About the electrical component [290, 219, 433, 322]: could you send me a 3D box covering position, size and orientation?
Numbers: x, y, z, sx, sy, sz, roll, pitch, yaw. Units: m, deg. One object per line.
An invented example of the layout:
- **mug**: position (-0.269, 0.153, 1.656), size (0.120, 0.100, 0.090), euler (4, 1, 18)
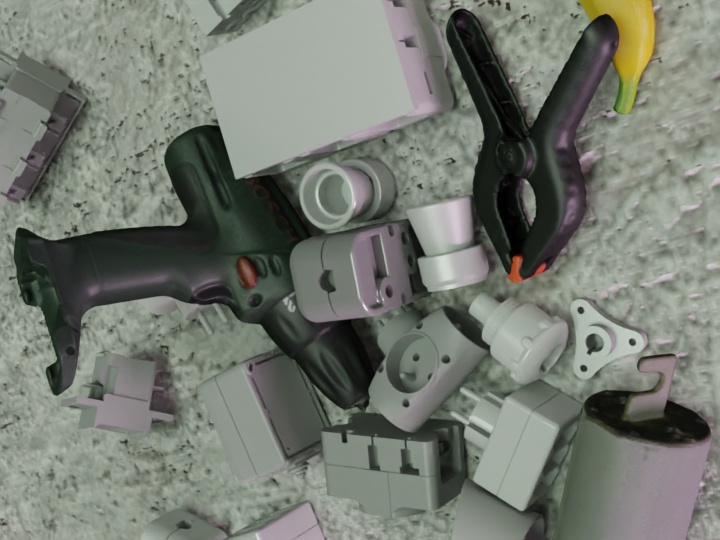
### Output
- **electrical component**: position (0.000, 0.000, 0.706), size (0.059, 0.095, 0.053), euler (-8, 95, 34)

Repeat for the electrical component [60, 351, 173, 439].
- **electrical component**: position (-0.194, 0.101, 0.868), size (0.042, 0.081, 0.063), euler (-19, 59, 55)

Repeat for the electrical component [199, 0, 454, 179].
- **electrical component**: position (-0.022, -0.126, 0.716), size (0.150, 0.062, 0.089), euler (-17, 90, 34)

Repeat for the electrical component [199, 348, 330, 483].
- **electrical component**: position (-0.068, 0.113, 0.793), size (0.061, 0.062, 0.096), euler (-28, 84, 35)

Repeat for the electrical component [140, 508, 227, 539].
- **electrical component**: position (-0.143, 0.251, 0.876), size (0.059, 0.054, 0.095), euler (20, 110, 29)

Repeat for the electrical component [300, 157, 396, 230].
- **electrical component**: position (-0.007, -0.052, 0.725), size (0.045, 0.055, 0.045), euler (7, 103, 32)

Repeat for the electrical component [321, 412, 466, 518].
- **electrical component**: position (0.024, 0.135, 0.745), size (0.089, 0.050, 0.055), euler (0, 100, 33)

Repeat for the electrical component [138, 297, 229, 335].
- **electrical component**: position (-0.127, 0.011, 0.823), size (0.077, 0.044, 0.079), euler (-40, 78, 33)

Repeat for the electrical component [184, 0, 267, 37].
- **electrical component**: position (-0.101, -0.203, 0.763), size (0.066, 0.048, 0.055), euler (-36, 87, 33)

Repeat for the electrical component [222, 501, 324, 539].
- **electrical component**: position (-0.059, 0.225, 0.808), size (0.047, 0.066, 0.076), euler (-26, 85, 34)

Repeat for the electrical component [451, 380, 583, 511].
- **electrical component**: position (0.093, 0.103, 0.695), size (0.077, 0.047, 0.065), euler (29, 114, 26)

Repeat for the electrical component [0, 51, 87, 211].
- **electrical component**: position (-0.291, -0.109, 0.887), size (0.079, 0.063, 0.121), euler (28, 122, -19)

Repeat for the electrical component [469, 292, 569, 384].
- **electrical component**: position (0.098, 0.038, 0.682), size (0.062, 0.048, 0.048), euler (39, 118, 28)

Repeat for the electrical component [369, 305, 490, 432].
- **electrical component**: position (0.037, 0.054, 0.721), size (0.077, 0.044, 0.079), euler (-49, 52, 16)

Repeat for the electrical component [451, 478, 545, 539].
- **electrical component**: position (0.079, 0.191, 0.694), size (0.064, 0.099, 0.099), euler (17, 108, 23)

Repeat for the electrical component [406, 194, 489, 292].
- **electrical component**: position (0.057, -0.017, 0.696), size (0.045, 0.045, 0.055), euler (-11, 94, 34)
